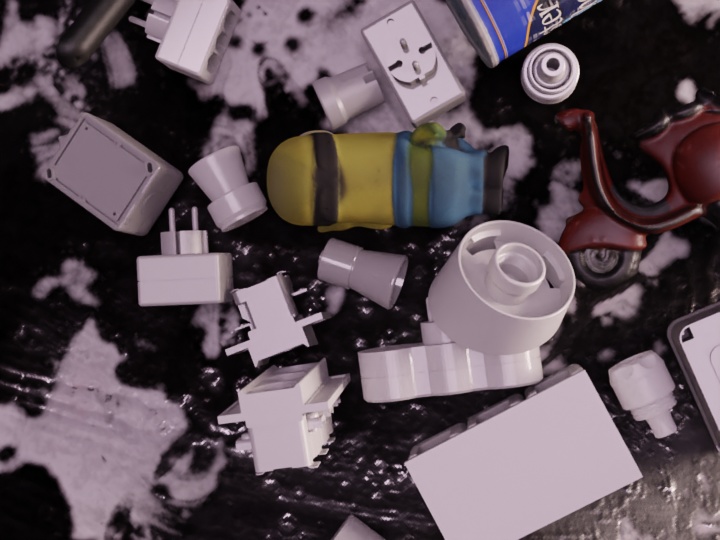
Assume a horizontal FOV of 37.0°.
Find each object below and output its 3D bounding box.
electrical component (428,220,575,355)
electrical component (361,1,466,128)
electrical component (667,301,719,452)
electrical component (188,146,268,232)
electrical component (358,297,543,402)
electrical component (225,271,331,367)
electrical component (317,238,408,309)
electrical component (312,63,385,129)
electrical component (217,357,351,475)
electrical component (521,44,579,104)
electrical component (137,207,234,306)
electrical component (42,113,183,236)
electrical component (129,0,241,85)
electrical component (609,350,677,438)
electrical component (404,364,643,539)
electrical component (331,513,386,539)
[{"bbox_3d":[0.107,0.013,0.797,0.099,0.064,0.099,8,52,-11],"label":"electrical component"},{"bbox_3d":[0.040,-0.157,0.812,0.047,0.076,0.083,-29,88,6],"label":"electrical component"},{"bbox_3d":[0.286,0.078,0.796,0.078,0.057,0.113,-24,88,7],"label":"electrical component"},{"bbox_3d":[-0.103,-0.063,0.846,0.045,0.045,0.055,-28,88,6],"label":"electrical component"},{"bbox_3d":[0.067,0.056,0.824,0.138,0.052,0.073,-7,90,6],"label":"electrical component"},{"bbox_3d":[-0.068,0.038,0.846,0.081,0.042,0.063,-22,85,6],"label":"electrical component"},{"bbox_3d":[0.000,0.000,0.838,0.065,0.044,0.044,19,93,11],"label":"electrical component"},{"bbox_3d":[-0.008,-0.137,0.837,0.046,0.040,0.040,-24,88,2],"label":"electrical component"},{"bbox_3d":[-0.051,0.108,0.805,0.079,0.121,0.063,-9,93,7],"label":"electrical component"},{"bbox_3d":[0.143,-0.149,0.807,0.043,0.062,0.043,0,91,7],"label":"electrical component"},{"bbox_3d":[-0.138,-0.012,0.850,0.066,0.047,0.076,-2,91,7],"label":"electrical component"},{"bbox_3d":[-0.198,-0.078,0.853,0.096,0.061,0.061,35,95,13],"label":"electrical component"},{"bbox_3d":[-0.144,-0.193,0.848,0.077,0.047,0.065,23,92,3],"label":"electrical component"},{"bbox_3d":[0.218,0.095,0.812,0.043,0.043,0.062,-26,89,7],"label":"electrical component"},{"bbox_3d":[0.122,0.145,0.815,0.150,0.062,0.089,-28,88,6],"label":"electrical component"},{"bbox_3d":[-0.046,0.246,0.841,0.074,0.052,0.138,36,94,5],"label":"electrical component"}]
